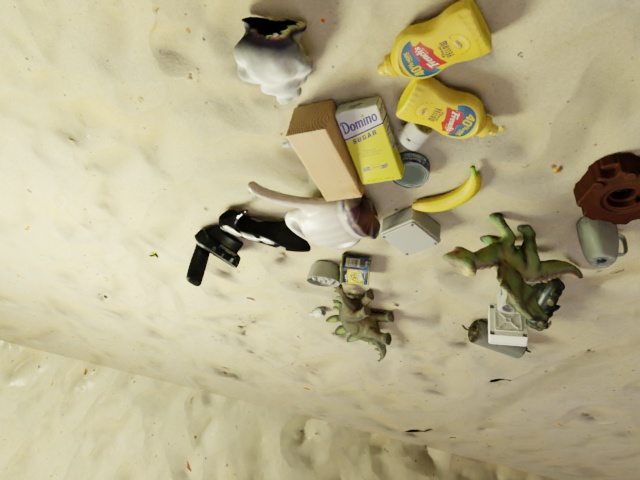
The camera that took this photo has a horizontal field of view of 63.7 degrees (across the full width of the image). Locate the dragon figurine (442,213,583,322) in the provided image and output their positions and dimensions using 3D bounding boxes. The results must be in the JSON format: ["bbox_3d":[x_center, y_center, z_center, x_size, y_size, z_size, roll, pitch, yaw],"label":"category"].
[{"bbox_3d":[0.471,0.086,1.199,0.409,0.249,0.119,22,139,-10],"label":"dragon figurine"}]

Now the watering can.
[{"bbox_3d":[0.004,-0.062,1.240,0.223,0.106,0.343,-13,147,32],"label":"watering can"}]

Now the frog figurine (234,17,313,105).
[{"bbox_3d":[-0.082,-0.307,0.929,0.137,0.126,0.155,-7,133,-6],"label":"frog figurine"}]
